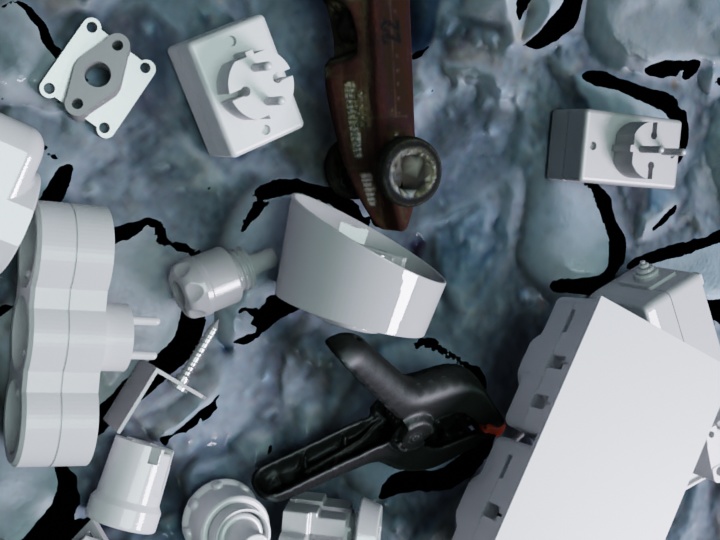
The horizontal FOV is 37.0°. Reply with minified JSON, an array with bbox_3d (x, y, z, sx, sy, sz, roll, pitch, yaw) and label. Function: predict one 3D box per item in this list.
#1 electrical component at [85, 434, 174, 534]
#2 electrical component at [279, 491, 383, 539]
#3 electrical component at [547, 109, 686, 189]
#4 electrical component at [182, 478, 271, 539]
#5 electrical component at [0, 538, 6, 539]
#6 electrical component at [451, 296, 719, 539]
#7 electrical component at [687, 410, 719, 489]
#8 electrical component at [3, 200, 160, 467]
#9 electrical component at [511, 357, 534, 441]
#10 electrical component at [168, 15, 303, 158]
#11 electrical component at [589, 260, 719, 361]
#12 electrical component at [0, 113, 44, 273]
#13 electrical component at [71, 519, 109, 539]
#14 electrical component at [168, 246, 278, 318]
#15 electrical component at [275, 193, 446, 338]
[{"bbox_3d":[-0.126,0.118,0.596,0.040,0.040,0.046,21,81,-28],"label":"electrical component"},{"bbox_3d":[-0.016,0.158,0.642,0.055,0.066,0.048,5,95,5],"label":"electrical component"},{"bbox_3d":[0.181,-0.079,0.711,0.083,0.076,0.047,2,96,-28],"label":"electrical component"},{"bbox_3d":[-0.071,0.149,0.615,0.048,0.062,0.048,-4,98,-27],"label":"electrical component"},{"bbox_3d":[-0.200,0.157,0.560,0.048,0.048,0.062,-11,94,-26],"label":"electrical component"},{"bbox_3d":[0.138,0.122,0.665,0.105,0.060,0.186,28,82,-17],"label":"electrical component"},{"bbox_3d":[0.246,0.121,0.778,0.042,0.064,0.081,-22,106,-23],"label":"electrical component"},{"bbox_3d":[-0.142,0.035,0.569,0.074,0.052,0.138,4,94,-28],"label":"electrical component"},{"bbox_3d":[0.133,0.096,0.726,0.079,0.044,0.077,-42,113,-17],"label":"electrical component"},{"bbox_3d":[-0.060,-0.099,0.581,0.047,0.077,0.065,-28,108,-22],"label":"electrical component"},{"bbox_3d":[0.202,0.041,0.745,0.061,0.062,0.096,-28,109,-22],"label":"electrical component"},{"bbox_3d":[-0.197,-0.034,0.530,0.059,0.054,0.095,24,85,-28],"label":"electrical component"},{"bbox_3d":[-0.133,0.181,0.582,0.042,0.081,0.064,-45,143,1],"label":"electrical component"},{"bbox_3d":[-0.075,0.003,0.611,0.061,0.035,0.035,-22,106,-26],"label":"electrical component"},{"bbox_3d":[0.000,0.000,0.616,0.099,0.099,0.064,13,96,-28],"label":"electrical component"}]
